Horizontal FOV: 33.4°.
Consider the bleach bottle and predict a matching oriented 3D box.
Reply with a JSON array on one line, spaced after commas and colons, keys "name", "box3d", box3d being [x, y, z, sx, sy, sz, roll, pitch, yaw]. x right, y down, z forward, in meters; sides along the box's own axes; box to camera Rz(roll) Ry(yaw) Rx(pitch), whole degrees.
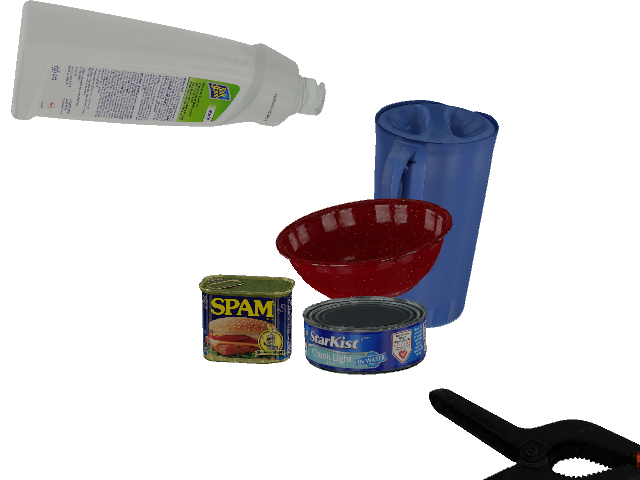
[{"name": "bleach bottle", "box3d": [-0.122, -0.131, 0.882, 0.250, 0.068, 0.103, 7, -30, -16]}]

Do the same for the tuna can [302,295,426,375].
[{"name": "tuna can", "box3d": [0.031, 0.065, 0.739, 0.086, 0.034, 0.086, -2, 11, 0]}]

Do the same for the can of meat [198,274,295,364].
[{"name": "can of meat", "box3d": [-0.080, 0.086, 1.165, 0.102, 0.084, 0.057, 2, 15, 6]}]

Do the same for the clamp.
[{"name": "clamp", "box3d": [0.172, 0.195, 0.892, 0.210, 0.036, 0.164, 3, 39, 23]}]

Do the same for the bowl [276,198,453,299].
[{"name": "bowl", "box3d": [0.043, 0.014, 0.972, 0.162, 0.055, 0.162, -9, 20, 3]}]

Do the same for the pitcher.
[{"name": "pitcher", "box3d": [0.114, -0.024, 1.193, 0.149, 0.243, 0.145, -5, 28, -15]}]
